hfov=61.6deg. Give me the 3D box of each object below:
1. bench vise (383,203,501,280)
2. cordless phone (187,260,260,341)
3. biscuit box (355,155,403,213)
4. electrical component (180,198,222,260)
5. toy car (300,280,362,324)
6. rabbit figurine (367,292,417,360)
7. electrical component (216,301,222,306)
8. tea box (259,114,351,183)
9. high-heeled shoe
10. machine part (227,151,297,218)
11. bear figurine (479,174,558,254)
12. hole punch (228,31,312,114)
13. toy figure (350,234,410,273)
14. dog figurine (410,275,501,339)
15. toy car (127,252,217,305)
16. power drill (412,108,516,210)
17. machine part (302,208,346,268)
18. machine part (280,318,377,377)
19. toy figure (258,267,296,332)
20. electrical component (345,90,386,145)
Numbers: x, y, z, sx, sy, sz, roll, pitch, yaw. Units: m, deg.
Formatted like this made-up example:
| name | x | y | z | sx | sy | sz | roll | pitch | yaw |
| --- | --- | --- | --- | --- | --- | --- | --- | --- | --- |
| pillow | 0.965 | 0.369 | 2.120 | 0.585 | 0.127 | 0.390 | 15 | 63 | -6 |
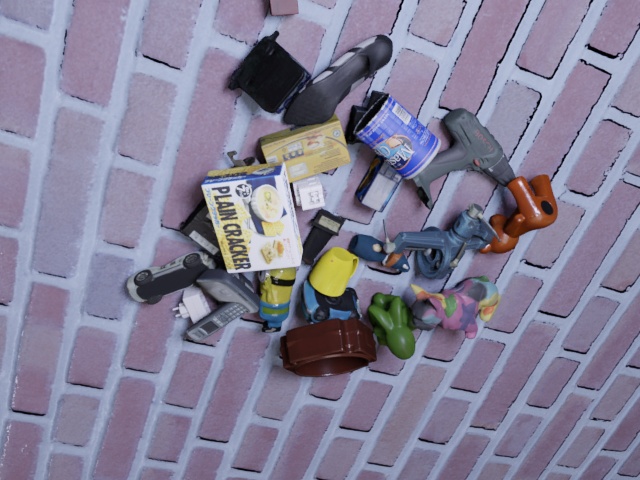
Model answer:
| name | x | y | z | sx | sy | sz | roll | pitch | yaw |
| --- | --- | --- | --- | --- | --- | --- | --- | --- | --- |
| bench vise | 0.262 | 0.005 | 1.210 | 0.240 | 0.129 | 0.223 | 3 | 146 | -22 |
| cordless phone | -0.241 | 0.143 | 1.198 | 0.184 | 0.089 | 0.146 | -36 | 133 | 5 |
| biscuit box | 0.152 | -0.163 | 1.159 | 0.059 | 0.063 | 0.202 | 23 | 110 | -18 |
| electrical component | -0.218 | -0.039 | 1.166 | 0.134 | 0.058 | 0.114 | -42 | 117 | 12 |
| toy car | 0.015 | 0.162 | 1.288 | 0.161 | 0.109 | 0.103 | 14 | 138 | -28 |
| rabbit figurine | 0.185 | 0.203 | 1.287 | 0.121 | 0.170 | 0.158 | -23 | 118 | 2 |
| electrical component | -0.197 | 0.143 | 1.281 | 0.094 | 0.021 | 0.063 | -29 | 117 | 5 |
| tea box | -0.031 | -0.187 | 1.115 | 0.170 | 0.068 | 0.098 | -17 | 118 | -2 |
| high-heeled shoe | 0.032 | -0.323 | 1.071 | 0.249 | 0.145 | 0.086 | -18 | 131 | 30 |
| machine part | -0.123 | -0.089 | 1.145 | 0.079 | 0.079 | 0.243 | -32 | 117 | 7 |
| bear figurine | 0.446 | -0.051 | 1.239 | 0.120 | 0.132 | 0.196 | -9 | 163 | -28 |
| hole punch | -0.090 | -0.315 | 1.042 | 0.116 | 0.092 | 0.142 | 45 | 108 | 3 |
| toy figure | 0.147 | 0.033 | 1.256 | 0.154 | 0.064 | 0.057 | 22 | 101 | -17 |
| dog figurine | 0.311 | 0.143 | 1.277 | 0.219 | 0.109 | 0.191 | 30 | 98 | -39 |
| toy car | -0.332 | 0.084 | 1.211 | 0.202 | 0.056 | 0.073 | -20 | 124 | -2 |
| power drill | 0.304 | -0.154 | 1.179 | 0.207 | 0.086 | 0.231 | -32 | 118 | 13 |
| machine part | -0.003 | -0.004 | 1.230 | 0.084 | 0.039 | 0.138 | 20 | 110 | -27 |
| machine part | 0.023 | 0.261 | 1.276 | 0.202 | 0.087 | 0.200 | -15 | 153 | 17 |
| toy figure | -0.103 | 0.126 | 1.256 | 0.089 | 0.082 | 0.180 | -8 | 111 | -27 |
| electrical component | 0.099 | -0.252 | 1.113 | 0.075 | 0.048 | 0.119 | 7 | 114 | -13 |
